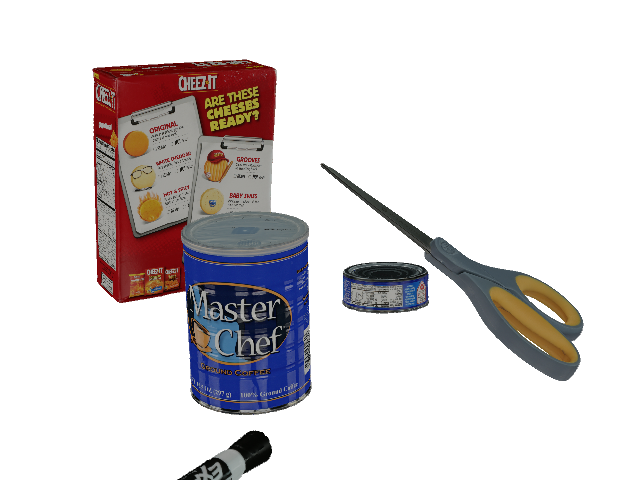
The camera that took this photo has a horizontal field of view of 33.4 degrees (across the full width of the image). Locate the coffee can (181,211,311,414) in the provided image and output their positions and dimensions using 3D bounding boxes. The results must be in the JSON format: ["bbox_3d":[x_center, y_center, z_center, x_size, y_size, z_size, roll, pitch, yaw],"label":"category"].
[{"bbox_3d":[-0.059,0.057,0.874,0.103,0.140,0.103,-1,18,0],"label":"coffee can"}]

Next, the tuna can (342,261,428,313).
[{"bbox_3d":[0.064,0.045,1.054,0.086,0.034,0.086,-1,11,0],"label":"tuna can"}]

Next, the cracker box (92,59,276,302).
[{"bbox_3d":[-0.131,-0.060,1.022,0.163,0.214,0.072,-9,21,-32],"label":"cracker box"}]

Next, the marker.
[{"bbox_3d":[-0.062,0.125,0.540,0.020,0.020,0.120,0,14,32],"label":"marker"}]

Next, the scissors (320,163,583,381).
[{"bbox_3d":[0.093,0.011,0.683,0.202,0.016,0.096,45,31,22],"label":"scissors"}]
